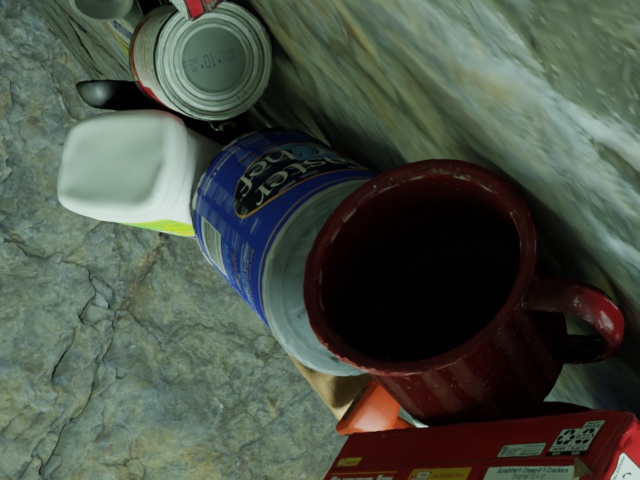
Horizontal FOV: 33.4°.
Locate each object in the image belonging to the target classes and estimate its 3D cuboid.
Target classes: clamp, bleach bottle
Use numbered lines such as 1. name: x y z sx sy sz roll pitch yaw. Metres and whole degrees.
1. clamp: -0.101 -0.101 0.729 0.039 0.120 0.171 3 146 35
2. bleach bottle: -0.057 -0.023 0.743 0.103 0.068 0.250 3 171 36

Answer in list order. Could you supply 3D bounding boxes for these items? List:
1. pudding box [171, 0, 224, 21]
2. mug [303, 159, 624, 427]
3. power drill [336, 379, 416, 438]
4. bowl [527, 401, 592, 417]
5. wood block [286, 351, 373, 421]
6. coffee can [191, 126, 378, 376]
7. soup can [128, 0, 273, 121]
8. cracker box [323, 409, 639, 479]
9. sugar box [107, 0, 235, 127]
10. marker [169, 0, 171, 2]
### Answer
1. pudding box: -0.088 -0.170 0.517 0.113 0.039 0.090 49 174 7
2. mug: 0.062 0.028 0.424 0.117 0.093 0.081 2 151 30
3. power drill: 0.107 0.192 0.905 0.187 0.057 0.184 37 166 2
4. bowl: 0.117 0.123 0.483 0.162 0.055 0.162 25 149 16
5. wood block: 0.017 0.091 0.984 0.091 0.090 0.206 50 173 23
6. coffee can: -0.004 0.001 0.590 0.102 0.102 0.140 55 173 -27
7. soup can: -0.071 -0.105 0.617 0.068 0.068 0.102 54 172 -19
8. cracker box: 0.114 0.156 0.408 0.213 0.072 0.164 43 150 -16
9. sugar box: -0.120 -0.142 0.839 0.093 0.048 0.176 45 173 31
10. marker: -0.089 -0.161 0.654 0.020 0.020 0.121 49 173 19
